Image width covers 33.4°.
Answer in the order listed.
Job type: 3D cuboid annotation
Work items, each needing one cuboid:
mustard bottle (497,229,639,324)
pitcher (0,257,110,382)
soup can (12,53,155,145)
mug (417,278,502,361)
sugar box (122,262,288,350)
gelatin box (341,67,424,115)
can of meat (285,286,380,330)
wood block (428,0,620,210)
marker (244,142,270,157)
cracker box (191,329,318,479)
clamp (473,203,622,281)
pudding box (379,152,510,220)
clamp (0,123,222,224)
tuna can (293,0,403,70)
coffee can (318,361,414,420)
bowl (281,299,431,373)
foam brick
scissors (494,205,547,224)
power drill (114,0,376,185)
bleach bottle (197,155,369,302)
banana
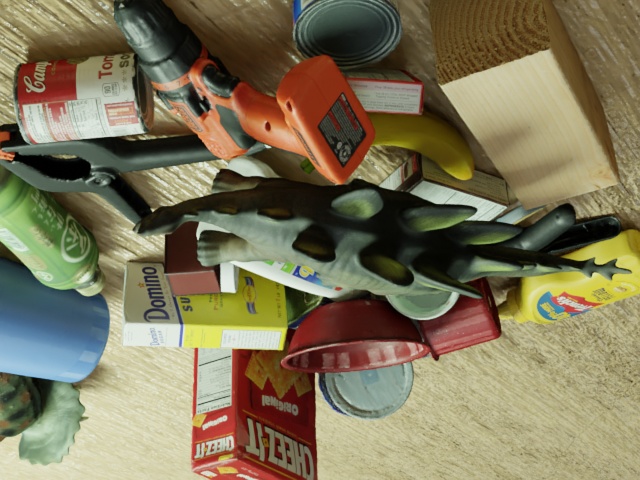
[{"bbox_3d":[0.286,0.051,1.211,0.192,0.058,0.096,-24,146,32],"label":"mustard bottle"},{"bbox_3d":[-0.358,0.078,1.145,0.242,0.149,0.145,21,116,-39],"label":"pitcher"},{"bbox_3d":[-0.194,-0.117,0.883,0.102,0.068,0.068,-5,149,3],"label":"soup can"},{"bbox_3d":[0.162,0.087,1.236,0.081,0.093,0.117,-18,162,14],"label":"mug"},{"bbox_3d":[-0.127,0.072,1.171,0.176,0.093,0.048,4,134,-11],"label":"sugar box"},{"bbox_3d":[0.036,-0.125,0.887,0.089,0.073,0.030,2,106,-8],"label":"gelatin box"},{"bbox_3d":[0.008,0.070,1.218,0.083,0.057,0.102,16,144,-32],"label":"can of meat"},{"bbox_3d":[0.174,-0.120,0.890,0.091,0.090,0.205,-17,146,22],"label":"wood block"},{"bbox_3d":[-0.021,-0.101,0.972,0.121,0.020,0.020,-16,146,21],"label":"marker"},{"bbox_3d":[-0.072,0.182,1.243,0.072,0.213,0.164,-20,145,27],"label":"cracker box"},{"bbox_3d":[0.223,0.002,1.131,0.172,0.039,0.120,-23,153,27],"label":"clamp"},{"bbox_3d":[0.119,-0.039,1.067,0.113,0.039,0.090,14,143,-29],"label":"pudding box"},{"bbox_3d":[-0.203,-0.064,0.986,0.209,0.036,0.165,7,148,-32],"label":"clamp"},{"bbox_3d":[0.021,-0.175,0.841,0.086,0.034,0.086,-2,149,-2],"label":"tuna can"},{"bbox_3d":[0.052,0.165,1.289,0.102,0.103,0.140,-1,171,-4],"label":"coffee can"},{"bbox_3d":[0.037,0.101,1.147,0.162,0.055,0.162,-5,163,-2],"label":"bowl"},{"bbox_3d":[-0.130,0.012,1.092,0.051,0.078,0.053,-5,150,2],"label":"foam brick"},{"bbox_3d":[0.198,-0.023,1.113,0.096,0.016,0.202,-29,176,-16],"label":"scissors"},{"bbox_3d":[-0.059,-0.118,0.827,0.188,0.057,0.184,21,160,40],"label":"power drill"},{"bbox_3d":[-0.007,0.001,1.086,0.250,0.068,0.102,23,97,-48],"label":"bleach bottle"},{"bbox_3d":[0.072,-0.090,0.961,0.197,0.037,0.070,1,133,-33],"label":"banana"}]
